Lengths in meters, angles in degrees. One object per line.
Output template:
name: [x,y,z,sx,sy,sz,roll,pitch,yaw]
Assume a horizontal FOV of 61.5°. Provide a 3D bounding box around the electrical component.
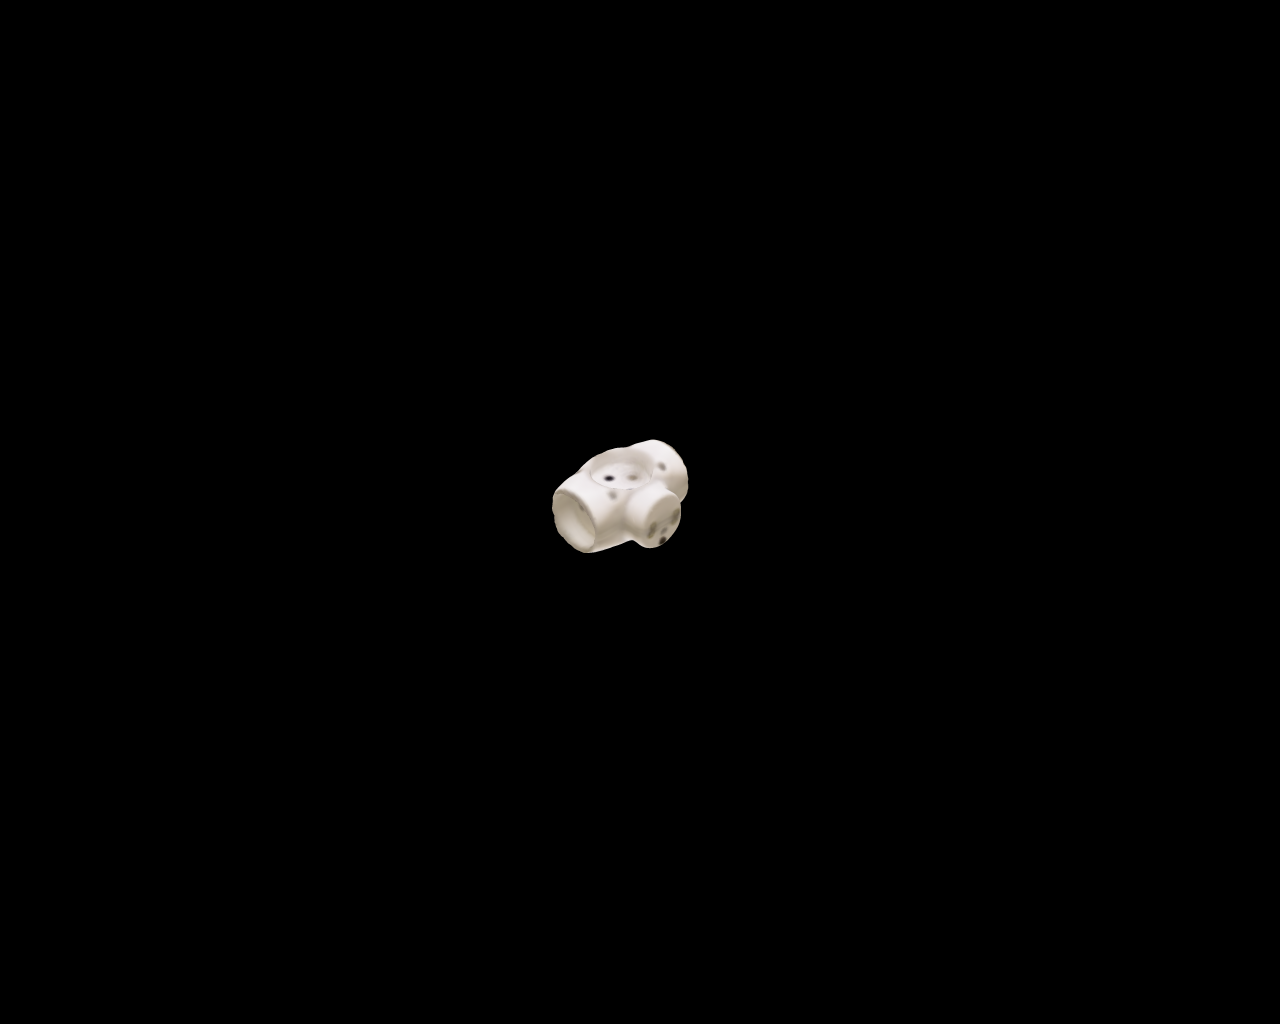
electrical component: [0.001,-0.003,0.650,0.077,0.044,0.079,-29,46,-33]
